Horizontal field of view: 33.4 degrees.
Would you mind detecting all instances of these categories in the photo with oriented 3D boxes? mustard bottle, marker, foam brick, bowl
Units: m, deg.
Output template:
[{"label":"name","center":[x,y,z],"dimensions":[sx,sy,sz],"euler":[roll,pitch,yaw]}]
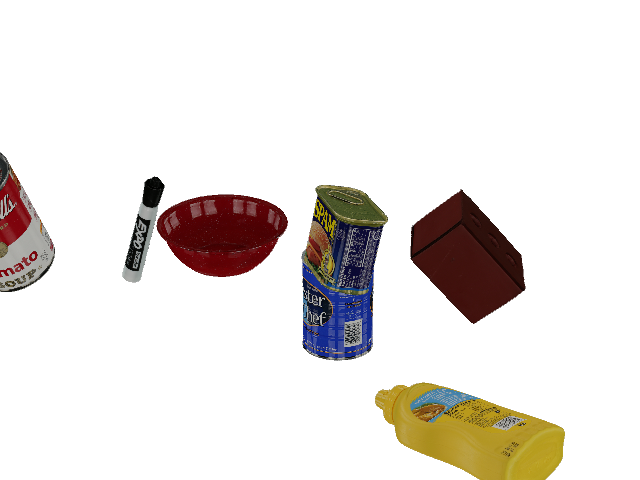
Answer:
[{"label":"mustard bottle","center":[0.130,0.179,1.026],"dimensions":[0.192,0.058,0.096],"euler":[16,23,42]},{"label":"marker","center":[-0.171,-0.010,1.033],"dimensions":[0.020,0.121,0.020],"euler":[14,35,-10]},{"label":"foam brick","center":[0.112,0.013,0.812],"dimensions":[0.051,0.078,0.053],"euler":[-37,20,23]},{"label":"bowl","center":[-0.122,0.000,1.327],"dimensions":[0.162,0.055,0.162],"euler":[1,27,-1]}]

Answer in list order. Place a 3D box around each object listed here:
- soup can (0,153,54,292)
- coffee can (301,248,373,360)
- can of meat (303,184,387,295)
[{"label":"soup can","center":[-0.265,-0.015,0.863],"dimensions":[0.068,0.068,0.102],"euler":[0,-41,15]},{"label":"coffee can","center":[0.025,0.084,1.514],"dimensions":[0.103,0.140,0.103],"euler":[0,22,0]},{"label":"can of meat","center":[0.023,-0.001,1.111],"dimensions":[0.057,0.084,0.102],"euler":[4,21,-20]}]
